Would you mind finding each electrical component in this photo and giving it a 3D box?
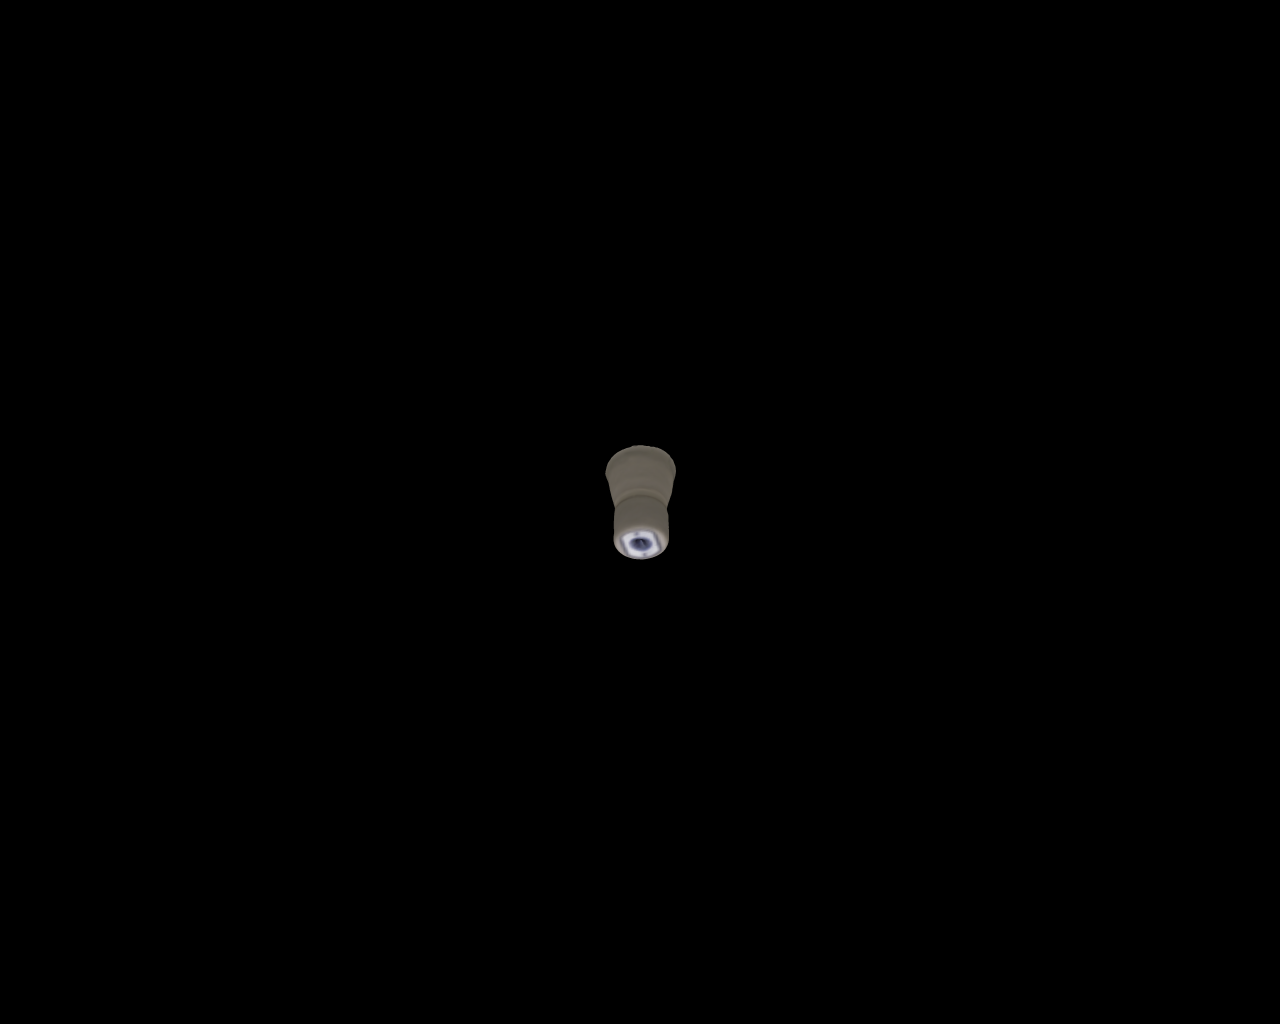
[{"bbox_3d":[0.001,-0.003,0.650,0.044,0.065,0.044,0,-42,0],"label":"electrical component"}]
